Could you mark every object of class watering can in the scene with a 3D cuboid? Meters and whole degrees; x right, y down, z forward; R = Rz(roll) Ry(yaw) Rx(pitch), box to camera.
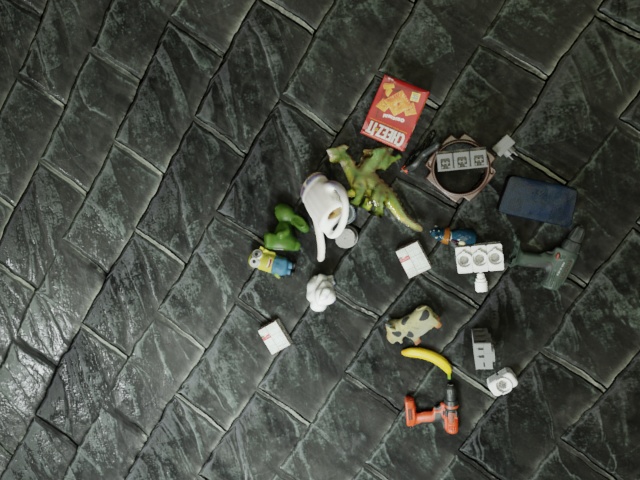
[{"bbox_3d":[0.005,-0.091,1.805,0.228,0.105,0.339,59,145,27],"label":"watering can"}]

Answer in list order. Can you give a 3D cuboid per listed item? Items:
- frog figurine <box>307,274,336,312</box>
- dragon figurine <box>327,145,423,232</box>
[{"bbox_3d":[0.001,0.192,1.832,0.123,0.160,0.136,19,102,10],"label":"frog figurine"},{"bbox_3d":[0.203,-0.208,1.777,0.410,0.122,0.242,22,93,0],"label":"dragon figurine"}]
